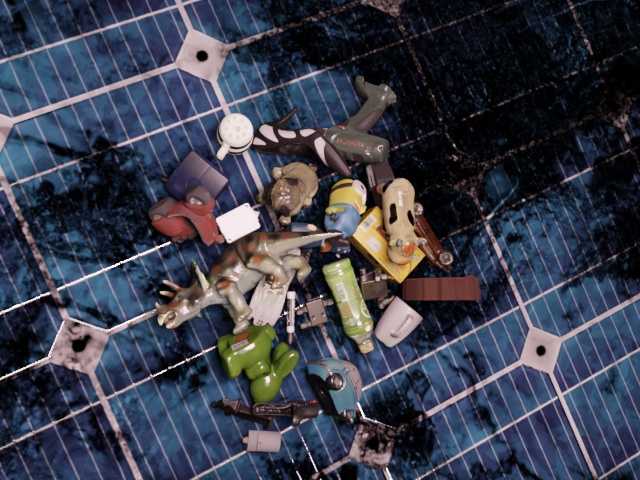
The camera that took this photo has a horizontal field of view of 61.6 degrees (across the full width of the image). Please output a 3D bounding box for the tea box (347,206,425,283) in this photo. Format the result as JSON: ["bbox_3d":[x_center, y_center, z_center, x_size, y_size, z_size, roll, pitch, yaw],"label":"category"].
[{"bbox_3d":[0.154,0.013,1.283,0.098,0.068,0.169,-45,97,-11],"label":"tea box"}]

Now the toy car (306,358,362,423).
[{"bbox_3d":[0.046,0.328,1.222,0.103,0.109,0.161,-31,102,-30],"label":"toy car"}]

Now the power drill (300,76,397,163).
[{"bbox_3d":[0.071,-0.283,1.262,0.232,0.085,0.207,23,68,19],"label":"power drill"}]

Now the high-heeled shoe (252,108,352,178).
[{"bbox_3d":[-0.049,-0.188,1.202,0.145,0.086,0.249,-44,66,12],"label":"high-heeled shoe"}]

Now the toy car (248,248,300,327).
[{"bbox_3d":[-0.106,0.101,1.225,0.073,0.056,0.201,22,81,-10],"label":"toy car"}]

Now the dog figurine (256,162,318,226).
[{"bbox_3d":[-0.053,-0.120,1.184,0.121,0.190,0.172,31,79,-9],"label":"dog figurine"}]

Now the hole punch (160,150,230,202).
[{"bbox_3d":[-0.271,-0.127,1.190,0.142,0.092,0.116,39,83,-11],"label":"hole punch"}]

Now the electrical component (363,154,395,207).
[{"bbox_3d":[0.146,-0.141,1.289,0.048,0.075,0.119,-14,85,-13],"label":"electrical component"}]

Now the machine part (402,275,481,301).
[{"bbox_3d":[0.281,0.114,1.253,0.179,0.179,0.056,0,83,-13],"label":"machine part"}]

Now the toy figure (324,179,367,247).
[{"bbox_3d":[0.052,-0.067,1.230,0.089,0.082,0.180,14,54,11],"label":"toy figure"}]

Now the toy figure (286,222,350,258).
[{"bbox_3d":[-0.002,-0.004,1.250,0.154,0.064,0.058,14,68,-19],"label":"toy figure"}]

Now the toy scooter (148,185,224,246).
[{"bbox_3d":[-0.279,-0.037,1.160,0.135,0.184,0.075,57,38,-25],"label":"toy scooter"}]

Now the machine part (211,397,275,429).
[{"bbox_3d":[-0.166,0.380,1.189,0.139,0.084,0.039,27,51,-21],"label":"machine part"}]

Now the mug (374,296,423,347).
[{"bbox_3d":[0.182,0.202,1.261,0.081,0.110,0.107,38,94,-13],"label":"mug"}]

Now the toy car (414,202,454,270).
[{"bbox_3d":[0.251,-0.008,1.296,0.053,0.089,0.202,-32,95,-13],"label":"toy car"}]

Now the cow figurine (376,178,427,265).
[{"bbox_3d":[0.180,-0.041,1.193,0.085,0.127,0.194,-1,86,-10],"label":"cow figurine"}]

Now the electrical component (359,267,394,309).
[{"bbox_3d":[0.134,0.112,1.267,0.078,0.045,0.102,-6,117,-6],"label":"electrical component"}]

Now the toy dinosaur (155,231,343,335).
[{"bbox_3d":[-0.159,0.059,1.153,0.405,0.131,0.192,-40,77,-8],"label":"toy dinosaur"}]

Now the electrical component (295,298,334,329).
[{"bbox_3d":[-0.008,0.171,1.259,0.094,0.021,0.063,-17,90,-14],"label":"electrical component"}]

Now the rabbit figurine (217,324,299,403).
[{"bbox_3d":[-0.132,0.277,1.196,0.159,0.121,0.170,-26,110,-20],"label":"rabbit figurine"}]
